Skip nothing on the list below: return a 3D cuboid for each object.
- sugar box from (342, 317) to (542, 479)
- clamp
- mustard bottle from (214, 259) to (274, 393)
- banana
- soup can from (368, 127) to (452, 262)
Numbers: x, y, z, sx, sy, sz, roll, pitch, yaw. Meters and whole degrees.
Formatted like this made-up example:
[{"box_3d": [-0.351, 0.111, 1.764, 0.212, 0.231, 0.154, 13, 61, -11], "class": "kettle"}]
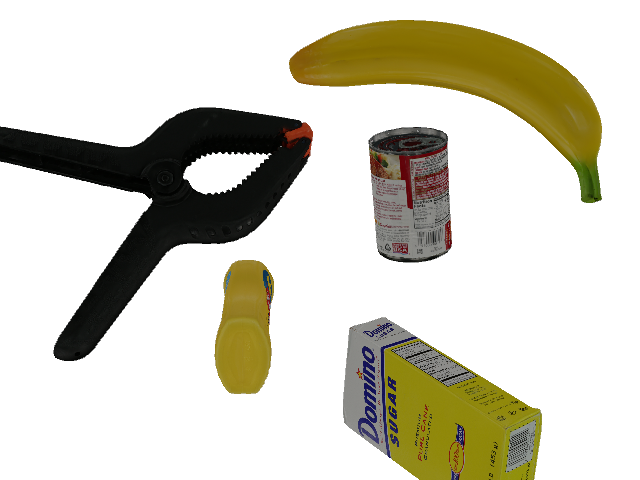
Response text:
[{"box_3d": [0.087, 0.136, 0.818, 0.048, 0.093, 0.176, -14, 28, -37], "class": "sugar box"}, {"box_3d": [-0.099, -0.021, 0.676, 0.209, 0.164, 0.036, -15, -20, -11], "class": "clamp"}, {"box_3d": [-0.080, 0.076, 1.163, 0.058, 0.096, 0.191, -1, 28, -1], "class": "mustard bottle"}, {"box_3d": [0.081, -0.091, 0.615, 0.198, 0.069, 0.037, 24, -12, 11], "class": "banana"}, {"box_3d": [0.079, -0.040, 0.926, 0.068, 0.102, 0.068, -5, 22, 2], "class": "soup can"}]
